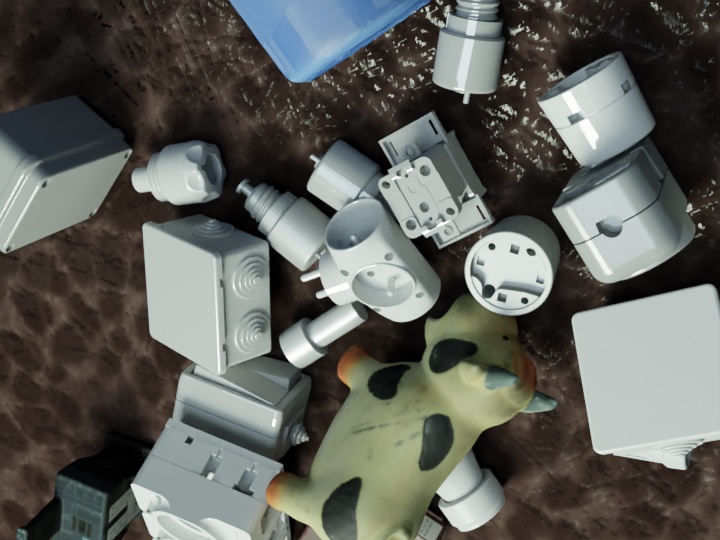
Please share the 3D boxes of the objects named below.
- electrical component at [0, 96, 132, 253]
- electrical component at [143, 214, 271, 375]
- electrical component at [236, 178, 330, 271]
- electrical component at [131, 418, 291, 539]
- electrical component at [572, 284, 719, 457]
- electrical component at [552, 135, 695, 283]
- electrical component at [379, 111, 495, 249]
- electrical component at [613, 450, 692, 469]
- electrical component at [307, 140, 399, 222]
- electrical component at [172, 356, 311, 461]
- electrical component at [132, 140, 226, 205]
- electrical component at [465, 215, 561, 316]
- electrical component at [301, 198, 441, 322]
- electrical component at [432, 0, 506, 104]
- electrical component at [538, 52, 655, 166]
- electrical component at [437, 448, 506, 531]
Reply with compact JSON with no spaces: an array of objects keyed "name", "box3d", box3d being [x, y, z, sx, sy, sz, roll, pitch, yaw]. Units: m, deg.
[{"name":"electrical component","box3d":[-0.220,-0.067,0.743,0.057,0.113,0.078,41,118,6]},{"name":"electrical component","box3d":[-0.105,0.013,0.749,0.100,0.048,0.099,22,120,44]},{"name":"electrical component","box3d":[-0.051,-0.034,0.733,0.078,0.040,0.040,39,117,4]},{"name":"electrical component","box3d":[-0.105,0.182,0.781,0.089,0.061,0.150,20,147,13]},{"name":"electrical component","box3d":[0.185,0.064,0.657,0.100,0.048,0.099,-15,70,24]},{"name":"electrical component","box3d":[0.155,-0.033,0.625,0.054,0.095,0.059,-30,97,27]},{"name":"electrical component","box3d":[0.045,-0.053,0.677,0.042,0.064,0.081,-27,98,26]},{"name":"electrical component","box3d":[0.190,0.106,0.695,0.046,0.040,0.040,5,111,24]},{"name":"electrical component","box3d":[0.002,-0.052,0.707,0.078,0.040,0.040,34,117,3]},{"name":"electrical component","box3d":[-0.079,0.097,0.779,0.096,0.062,0.061,19,115,13]},{"name":"electrical component","box3d":[-0.129,-0.066,0.749,0.062,0.043,0.043,-5,107,23]},{"name":"electrical component","box3d":[0.099,-0.005,0.683,0.055,0.047,0.055,7,111,18]},{"name":"electrical component","box3d":[0.000,0.000,0.698,0.079,0.044,0.077,-20,133,24]},{"name":"electrical component","box3d":[0.068,-0.142,0.649,0.040,0.040,0.078,14,113,15]},{"name":"electrical component","box3d":[0.140,-0.094,0.633,0.055,0.055,0.047,-28,101,27]},{"name":"electrical component","box3d":[0.070,0.148,0.752,0.045,0.045,0.055,-32,96,27]}]
